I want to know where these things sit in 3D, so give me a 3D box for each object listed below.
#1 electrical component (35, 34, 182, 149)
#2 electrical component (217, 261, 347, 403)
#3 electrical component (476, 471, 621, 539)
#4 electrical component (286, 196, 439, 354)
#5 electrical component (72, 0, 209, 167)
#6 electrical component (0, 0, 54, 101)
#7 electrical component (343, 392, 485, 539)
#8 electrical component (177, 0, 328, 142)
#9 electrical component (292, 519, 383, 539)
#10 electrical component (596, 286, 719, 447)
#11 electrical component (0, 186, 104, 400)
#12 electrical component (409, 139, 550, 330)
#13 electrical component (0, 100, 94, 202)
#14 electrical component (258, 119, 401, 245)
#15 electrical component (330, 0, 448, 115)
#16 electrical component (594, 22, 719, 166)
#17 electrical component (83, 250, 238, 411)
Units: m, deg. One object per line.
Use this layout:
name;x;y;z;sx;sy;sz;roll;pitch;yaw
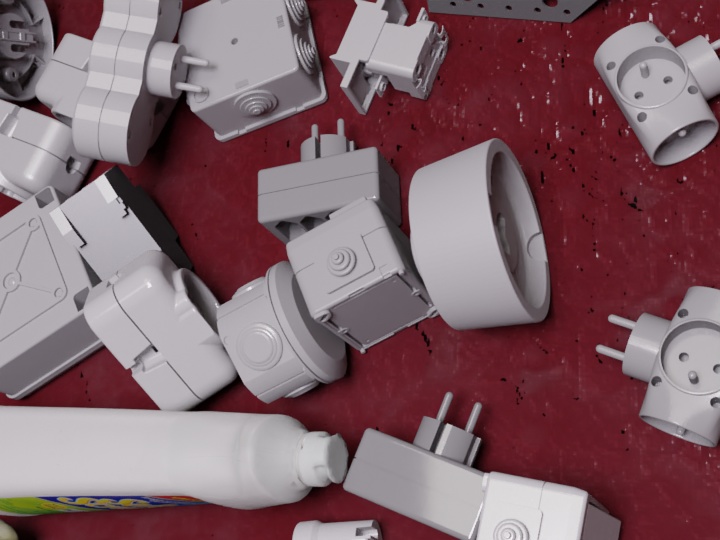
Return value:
electrical component;-0.188;-0.128;0.795;0.095;0.054;0.059;23;81;27
electrical component;-0.047;0.039;0.663;0.051;0.080;0.080;-28;63;16
electrical component;0.096;0.144;0.557;0.061;0.096;0.061;7;74;24
electrical component;0.000;0.000;0.648;0.062;0.096;0.061;-28;63;11
electrical component;-0.139;-0.137;0.727;0.074;0.052;0.138;11;81;6
electrical component;-0.276;-0.178;0.823;0.064;0.099;0.099;3;72;29
electrical component;0.047;0.108;0.618;0.083;0.047;0.075;18;78;26
electrical component;-0.079;-0.151;0.762;0.100;0.048;0.099;-19;66;15
electrical component;-0.012;0.165;0.626;0.046;0.040;0.040;-9;68;12
electrical component;0.171;0.047;0.593;0.079;0.044;0.077;19;79;27
electrical component;-0.228;0.016;0.756;0.109;0.056;0.108;-32;63;8
electrical component;0.065;-0.016;0.626;0.060;0.108;0.108;-14;66;23
electrical component;-0.252;-0.085;0.804;0.095;0.054;0.059;21;80;27
electrical component;-0.020;-0.064;0.708;0.083;0.047;0.075;-10;67;19
electrical component;0.022;-0.146;0.724;0.064;0.042;0.081;18;79;24
electrical component;0.193;-0.114;0.643;0.079;0.044;0.077;-28;63;10
electrical component;-0.121;0.038;0.684;0.059;0.095;0.053;-33;21;7
